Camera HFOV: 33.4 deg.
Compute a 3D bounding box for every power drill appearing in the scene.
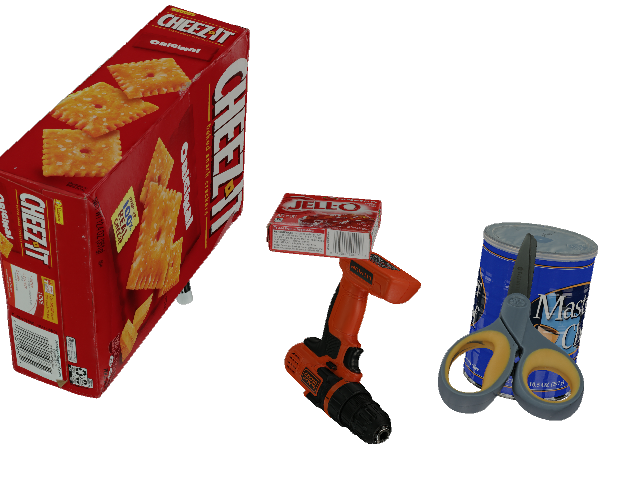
[{"bbox_3d":[0.044,0.115,1.215,0.057,0.188,0.185,13,16,-42],"label":"power drill"}]

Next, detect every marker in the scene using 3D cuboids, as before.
[{"bbox_3d":[-0.163,0.018,1.205,0.020,0.121,0.020,-6,30,3],"label":"marker"}]

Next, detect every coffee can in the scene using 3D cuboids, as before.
[{"bbox_3d":[0.192,0.064,0.983,0.103,0.140,0.103,6,16,-2],"label":"coffee can"}]

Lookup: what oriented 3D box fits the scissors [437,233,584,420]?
[{"bbox_3d":[0.144,0.055,0.701,0.096,0.016,0.201,19,37,25],"label":"scissors"}]

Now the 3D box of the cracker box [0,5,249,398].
[{"bbox_3d":[-0.118,-0.029,0.689,0.072,0.164,0.213,18,41,13],"label":"cracker box"}]

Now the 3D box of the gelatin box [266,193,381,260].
[{"bbox_3d":[0.004,-0.014,0.919,0.089,0.030,0.073,6,24,9],"label":"gelatin box"}]
